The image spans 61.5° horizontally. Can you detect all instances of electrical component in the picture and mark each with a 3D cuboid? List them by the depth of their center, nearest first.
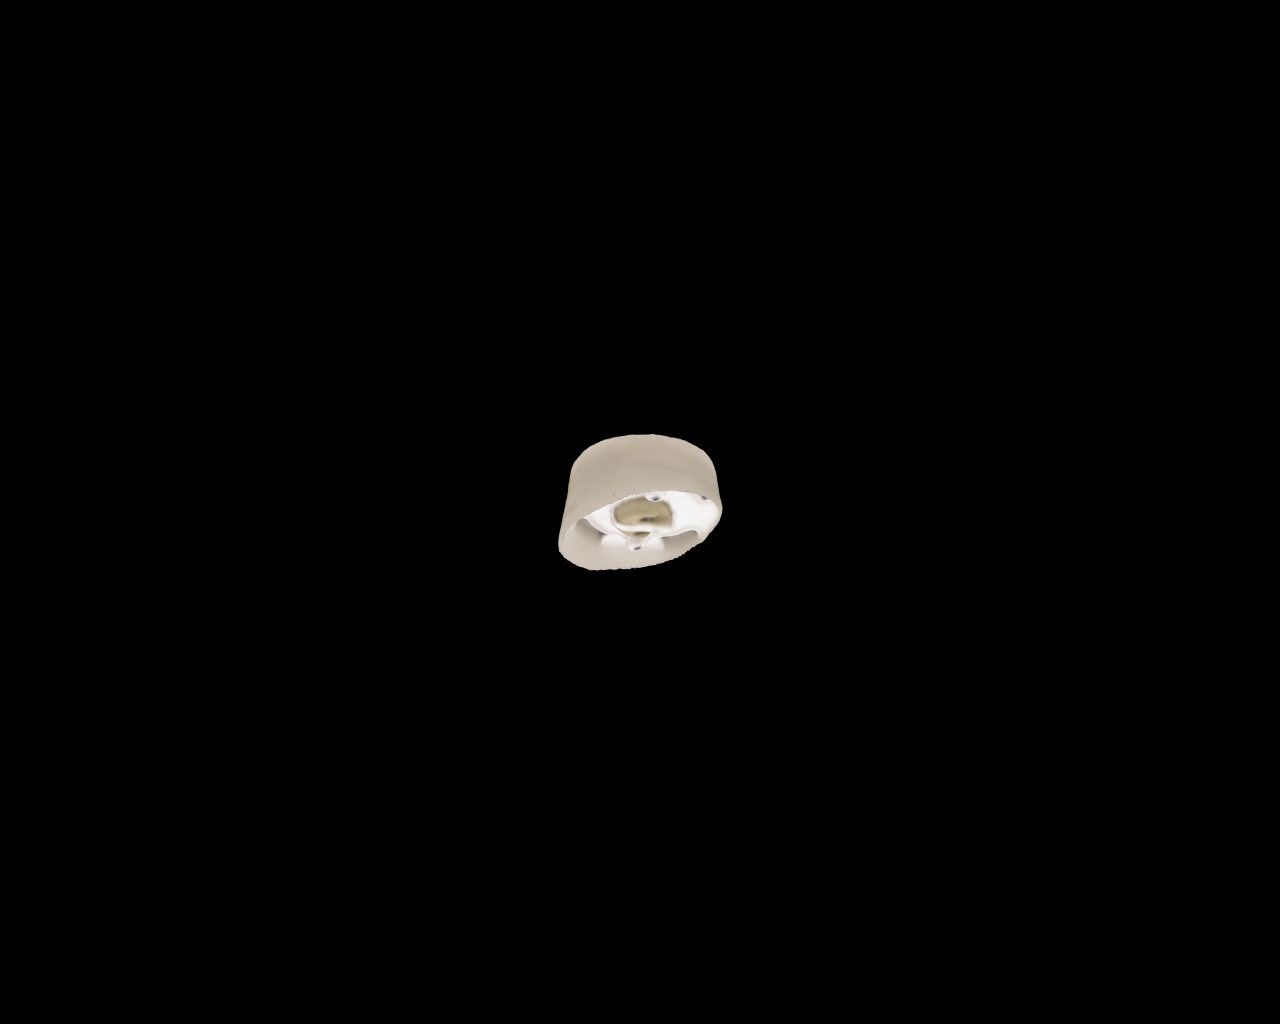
[{"bbox_3d":[0.001,-0.003,0.650,0.099,0.064,0.099,0,-31,0],"label":"electrical component"}]
